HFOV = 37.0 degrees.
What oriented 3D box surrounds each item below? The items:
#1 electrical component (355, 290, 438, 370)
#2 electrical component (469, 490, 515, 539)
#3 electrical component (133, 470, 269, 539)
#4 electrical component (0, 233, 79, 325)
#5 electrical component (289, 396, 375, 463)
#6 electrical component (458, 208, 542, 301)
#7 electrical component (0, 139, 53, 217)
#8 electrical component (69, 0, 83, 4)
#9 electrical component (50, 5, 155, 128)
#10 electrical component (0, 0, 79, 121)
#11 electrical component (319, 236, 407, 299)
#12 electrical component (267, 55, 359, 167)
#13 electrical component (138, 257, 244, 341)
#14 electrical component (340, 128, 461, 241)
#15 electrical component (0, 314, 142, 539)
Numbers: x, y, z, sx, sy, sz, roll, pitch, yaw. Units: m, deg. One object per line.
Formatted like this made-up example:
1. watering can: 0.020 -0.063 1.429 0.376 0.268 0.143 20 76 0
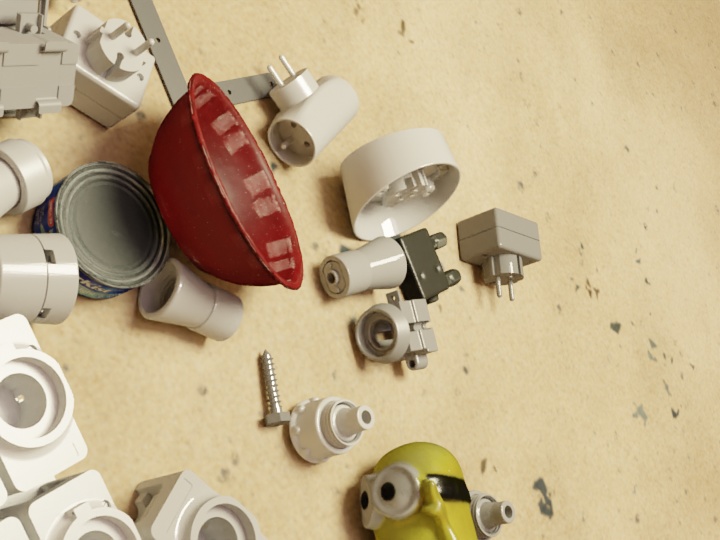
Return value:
1. electrical component: 0.028 0.050 0.866 0.055 0.048 0.066 -2 75 -55
2. electrical component: 0.095 0.197 0.860 0.043 0.062 0.043 21 60 -40
3. electrical component: -0.100 0.172 0.670 0.089 0.056 0.050 47 45 -22
4. electrical component: -0.201 0.005 0.635 0.047 0.055 0.055 2 72 -42
5. electrical component: -0.017 0.112 0.778 0.048 0.062 0.048 21 60 -40
6. electrical component: 0.132 -0.009 0.997 0.066 0.047 0.076 15 63 -43
7. electrical component: -0.219 -0.051 0.645 0.055 0.045 0.045 -38 102 -48
8. electrical component: -0.207 -0.220 0.730 0.043 0.043 0.081 -22 90 -49
9. electrical component: -0.167 -0.142 0.714 0.066 0.077 0.047 33 52 -34
10. electrical component: -0.234 -0.122 0.636 0.121 0.063 0.078 -15 126 -48
11. electrical component: 0.000 0.000 0.860 0.065 0.044 0.044 -16 86 -44
12. electrical component: -0.047 -0.135 0.862 0.079 0.043 0.077 55 43 -17
13. electrical component: -0.112 0.023 0.732 0.065 0.044 0.044 29 54 -41
14. electrical component: 0.033 -0.073 0.885 0.099 0.099 0.064 -3 70 -47
15. electrical component: -0.196 0.129 0.583 0.105 0.060 0.186 -28 95 -48
